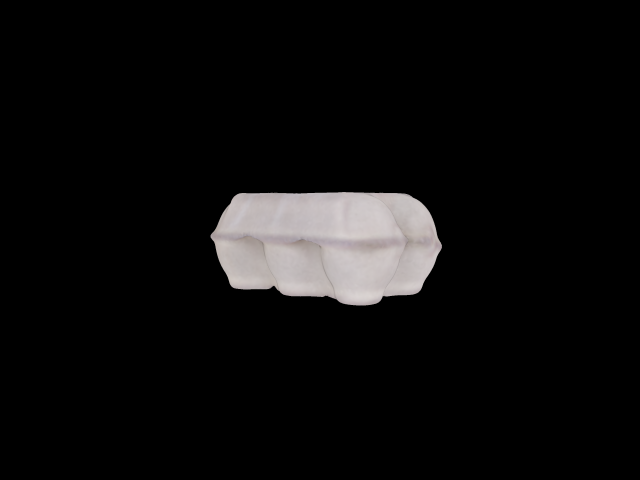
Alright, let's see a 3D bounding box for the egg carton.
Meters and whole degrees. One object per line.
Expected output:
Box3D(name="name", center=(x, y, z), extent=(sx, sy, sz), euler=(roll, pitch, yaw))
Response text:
Box3D(name="egg carton", center=(0.004, 0.001, 0.400), extent=(0.149, 0.069, 0.107), euler=(3, 5, 37))
